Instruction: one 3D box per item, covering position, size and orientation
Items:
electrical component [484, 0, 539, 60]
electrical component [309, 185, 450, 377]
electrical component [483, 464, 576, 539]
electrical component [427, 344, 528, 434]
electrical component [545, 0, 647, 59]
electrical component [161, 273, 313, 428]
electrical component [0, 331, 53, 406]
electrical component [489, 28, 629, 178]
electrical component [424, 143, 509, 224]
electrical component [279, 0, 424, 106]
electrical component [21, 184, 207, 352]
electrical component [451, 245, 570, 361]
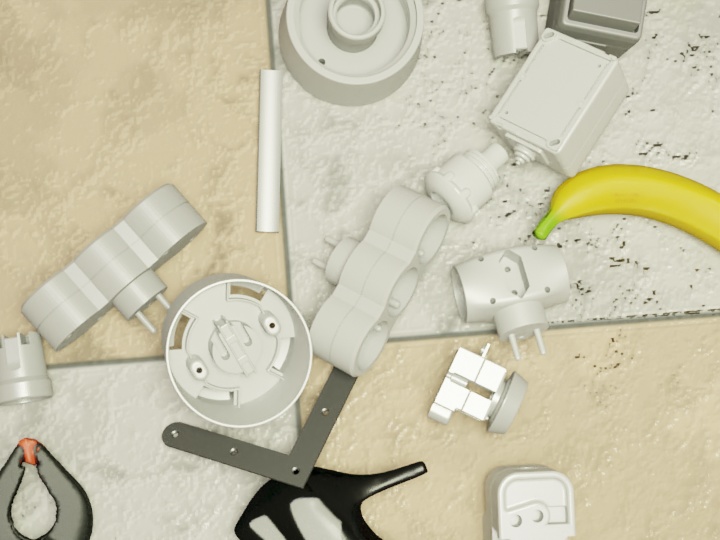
[{"bbox_3d":[0.115,-0.183,0.801,0.040,0.040,0.046,-6,92,-5],"label":"electrical component"},{"bbox_3d":[0.000,0.000,0.773,0.074,0.052,0.138,27,83,22],"label":"electrical component"},{"bbox_3d":[0.119,0.188,0.764,0.054,0.059,0.095,-1,86,-5],"label":"electrical component"},{"bbox_3d":[0.088,0.088,0.776,0.055,0.048,0.066,25,84,5],"label":"electrical component"},{"bbox_3d":[0.179,-0.214,0.797,0.062,0.061,0.096,10,85,-4],"label":"electrical component"},{"bbox_3d":[-0.088,0.052,0.745,0.099,0.064,0.099,-5,104,-20],"label":"electrical component"},{"bbox_3d":[-0.238,0.069,0.754,0.040,0.040,0.046,-9,81,-5],"label":"electrical component"},{"bbox_3d":[0.143,-0.113,0.781,0.062,0.061,0.096,32,88,29],"label":"electrical component"},{"bbox_3d":[0.082,-0.068,0.788,0.062,0.048,0.048,-42,90,-14],"label":"electrical component"},{"bbox_3d":[-0.005,-0.178,0.779,0.108,0.060,0.108,0,86,-5],"label":"electrical component"},{"bbox_3d":[-0.161,0.011,0.757,0.138,0.052,0.073,-41,90,-6],"label":"electrical component"},{"bbox_3d":[0.113,0.027,0.777,0.077,0.043,0.079,-11,69,-6],"label":"electrical component"}]
